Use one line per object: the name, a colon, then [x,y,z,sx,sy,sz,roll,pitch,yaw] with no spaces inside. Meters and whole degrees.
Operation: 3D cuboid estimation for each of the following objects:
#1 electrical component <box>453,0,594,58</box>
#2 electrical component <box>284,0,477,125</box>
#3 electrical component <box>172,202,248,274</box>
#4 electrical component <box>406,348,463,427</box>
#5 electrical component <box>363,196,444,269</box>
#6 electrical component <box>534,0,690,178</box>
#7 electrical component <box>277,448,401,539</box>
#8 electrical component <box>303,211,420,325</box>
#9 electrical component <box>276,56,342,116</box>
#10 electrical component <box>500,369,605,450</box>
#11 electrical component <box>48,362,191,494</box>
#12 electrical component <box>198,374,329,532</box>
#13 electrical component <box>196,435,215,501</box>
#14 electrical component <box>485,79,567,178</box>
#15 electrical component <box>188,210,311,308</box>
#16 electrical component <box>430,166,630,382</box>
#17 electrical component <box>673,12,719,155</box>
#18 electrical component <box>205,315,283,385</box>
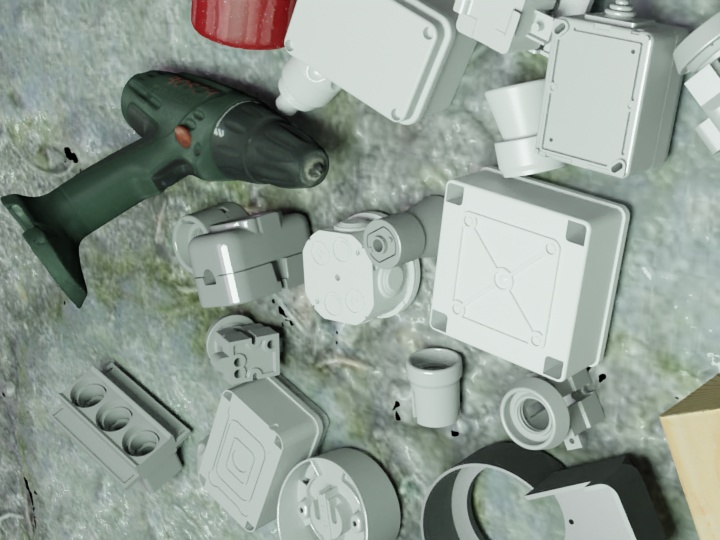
electrical component: [0.104,-0.190,0.629,0.079,0.063,0.121,35,124,30]
electrical component: [0.013,-0.157,0.716,0.113,0.057,0.078,36,124,20]
electrical component: [-0.123,-0.025,0.894,0.055,0.047,0.055,14,112,39]
electrical component: [0.054,0.085,0.775,0.040,0.040,0.046,14,118,39]
electrical component: [0.034,-0.024,0.742,0.044,0.065,0.044,17,115,41]
electrical component: [0.147,-0.108,0.616,0.062,0.061,0.096,22,117,36]
electrical component: [-0.018,0.194,0.856,0.099,0.064,0.099,14,112,39]
electrical component: [0.000,0.000,0.789,0.080,0.051,0.080,14,112,39]
electrical component: [-0.039,-0.137,0.788,0.062,0.043,0.043,-39,76,43]
electrical component: [0.124,0.088,0.701,0.048,0.055,0.066,-23,87,43]
electrical component: [-0.227,0.154,1.028,0.121,0.079,0.063,34,152,30]
electrical component: [-0.081,0.151,0.905,0.078,0.057,0.113,38,125,28]
electrical component: [-0.132,0.182,0.976,0.035,0.035,0.061,25,121,34]
electrical component: [0.105,-0.089,0.672,0.045,0.045,0.055,-5,100,43]
electrical component: [-0.082,-0.011,0.829,0.054,0.095,0.059,-6,99,43]
electrical component: [0.106,0.000,0.689,0.109,0.056,0.108,22,117,36]
electrical component: [0.204,-0.107,0.569,0.078,0.058,0.057,-41,78,42]
electrical component: [-0.099,0.065,0.894,0.055,0.066,0.048,28,122,56]
